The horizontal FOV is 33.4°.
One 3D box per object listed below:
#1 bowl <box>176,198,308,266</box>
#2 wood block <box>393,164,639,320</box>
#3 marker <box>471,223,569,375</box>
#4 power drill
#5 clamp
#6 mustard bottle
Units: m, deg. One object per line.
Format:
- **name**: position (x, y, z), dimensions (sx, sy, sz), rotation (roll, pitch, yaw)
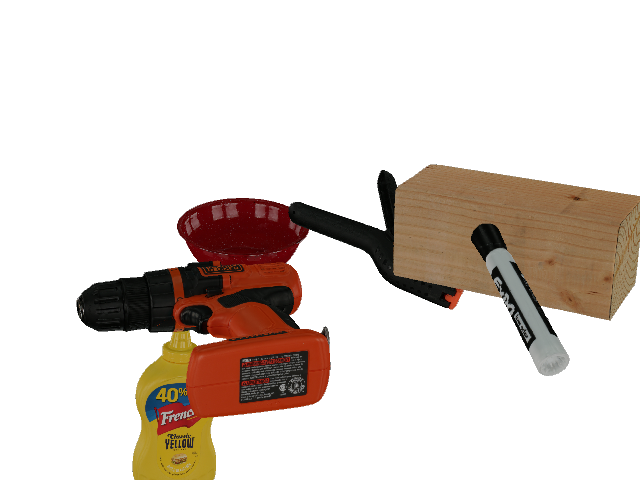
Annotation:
- **bowl**: position (-0.096, 0.004, 1.315), dimensions (0.162, 0.055, 0.162), rotation (2, 26, -1)
- **wood block**: position (0.179, -0.004, 0.979), dimensions (0.206, 0.090, 0.090), rotation (11, 24, 27)
- **marker**: position (0.117, 0.031, 0.641), dimensions (0.020, 0.020, 0.121), rotation (0, 40, -17)
- **power drill**: position (-0.084, 0.067, 0.812), dimensions (0.184, 0.057, 0.188), rotation (-7, 21, -17)
- **clamp**: position (0.074, 0.003, 1.203), dimensions (0.164, 0.036, 0.210), rotation (-16, 51, -35)
- **mustard bottle**: position (-0.165, 0.193, 1.235), dimensions (0.096, 0.192, 0.058), rotation (0, 16, -17)
